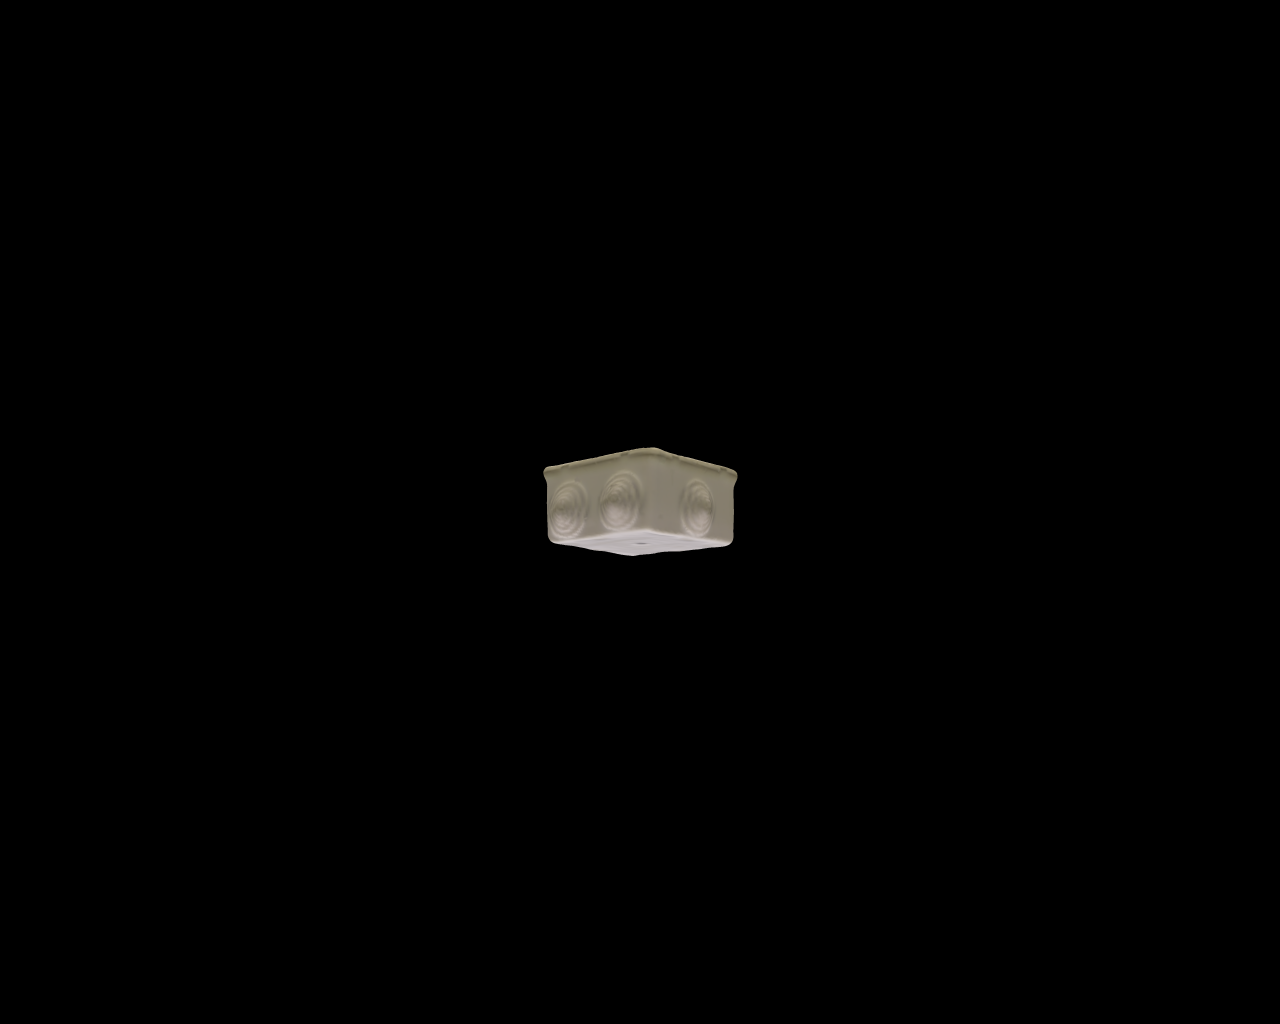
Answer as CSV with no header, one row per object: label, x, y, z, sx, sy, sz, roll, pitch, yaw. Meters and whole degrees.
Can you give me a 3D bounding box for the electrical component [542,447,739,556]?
electrical component,0.001,-0.003,0.650,0.099,0.048,0.100,-8,-13,39
